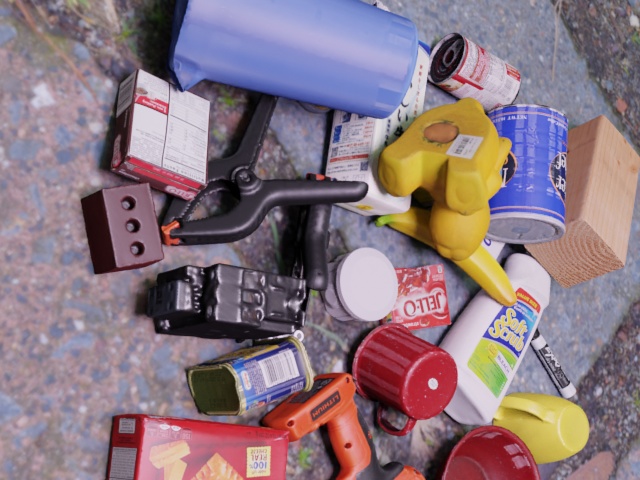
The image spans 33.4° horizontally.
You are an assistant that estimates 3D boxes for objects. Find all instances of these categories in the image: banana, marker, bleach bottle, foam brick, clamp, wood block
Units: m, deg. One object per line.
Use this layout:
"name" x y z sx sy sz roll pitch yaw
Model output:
"banana" 0.150 0.010 1.252 0.197 0.037 0.069 29 50 -11
"marker" 0.290 0.149 1.360 0.020 0.020 0.121 -42 106 -34
"bleach bottle" 0.213 0.097 1.288 0.102 0.068 0.250 49 56 -22
"foam brick" -0.189 -0.010 1.021 0.052 0.051 0.078 -11 88 -37
"clamp" -0.065 -0.052 1.087 0.165 0.036 0.209 42 68 19
"wood block" 0.335 -0.051 1.354 0.090 0.091 0.206 44 44 -21
"clamp" -0.007 0.001 1.117 0.039 0.120 0.171 11 70 -16

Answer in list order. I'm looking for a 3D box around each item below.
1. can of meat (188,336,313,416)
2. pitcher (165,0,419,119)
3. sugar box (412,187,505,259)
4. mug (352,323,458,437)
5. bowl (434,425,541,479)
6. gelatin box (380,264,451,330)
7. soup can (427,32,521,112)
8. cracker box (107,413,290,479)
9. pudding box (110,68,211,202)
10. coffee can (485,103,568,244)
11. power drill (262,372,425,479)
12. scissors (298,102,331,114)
"can of meat" -0.070 0.136 1.050 0.083 0.102 0.057 -17 91 -35
"pitcher" -0.026 -0.214 1.081 0.242 0.149 0.145 14 37 -14
"sugar box" 0.167 -0.062 1.293 0.176 0.048 0.093 45 59 -20
"mug" 0.092 0.157 1.165 0.093 0.082 0.117 12 96 -38
"bowl" 0.183 0.296 1.232 0.161 0.055 0.162 7 77 -35
"gelatin box" 0.108 0.068 1.236 0.089 0.030 0.073 -4 84 -36
"soup can" 0.191 -0.205 1.323 0.102 0.069 0.068 23 69 -31
"cracker box" -0.119 0.278 1.007 0.163 0.072 0.213 13 74 -33
"pudding box" -0.155 -0.104 1.054 0.089 0.039 0.113 22 52 -32
"coffee can" 0.238 -0.076 1.256 0.102 0.103 0.140 16 71 -33
"power drill" 0.015 0.249 1.121 0.184 0.057 0.187 -35 105 -36
"scissors" -0.049 -0.202 1.180 0.201 0.016 0.096 13 74 -34
